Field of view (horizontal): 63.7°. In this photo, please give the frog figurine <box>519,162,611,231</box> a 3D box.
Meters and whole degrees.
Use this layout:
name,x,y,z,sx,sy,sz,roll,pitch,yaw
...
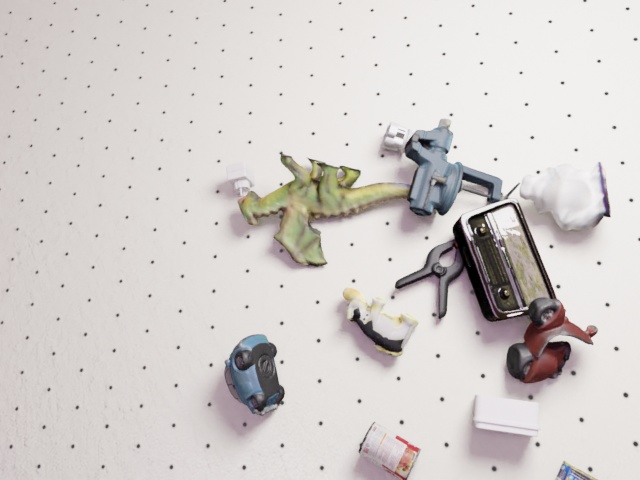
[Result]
name,x,y,z,sx,sy,sz,roll,pitch,yaw
frog figurine,0.490,-0.086,1.039,0.159,0.138,0.123,-4,-3,26

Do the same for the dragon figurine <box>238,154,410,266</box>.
name,x,y,z,sx,sy,sz,roll,pitch,yaw
dragon figurine,0.004,-0.059,1.169,0.411,0.242,0.122,17,5,10
